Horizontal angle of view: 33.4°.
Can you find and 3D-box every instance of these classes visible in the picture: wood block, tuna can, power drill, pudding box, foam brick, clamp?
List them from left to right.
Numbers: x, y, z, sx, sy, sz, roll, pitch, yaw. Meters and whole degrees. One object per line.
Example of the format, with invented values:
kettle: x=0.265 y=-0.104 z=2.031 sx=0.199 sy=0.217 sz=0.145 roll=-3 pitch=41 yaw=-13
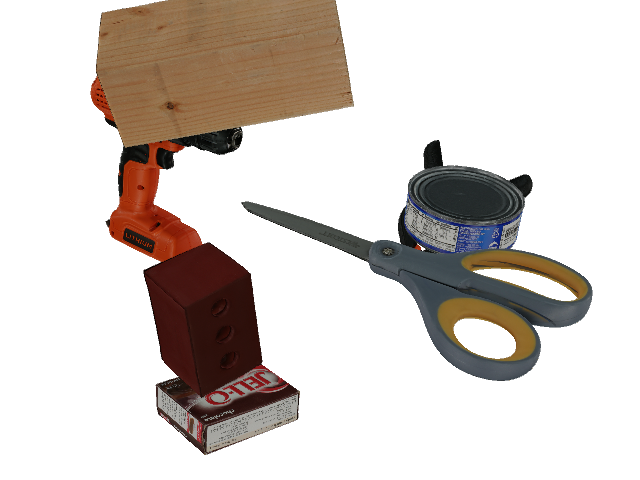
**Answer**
power drill: x=-0.158 y=-0.071 z=1.102 sx=0.185 sy=0.188 sz=0.057 roll=25 pitch=35 yaw=29
foam brick: x=-0.076 y=0.051 z=0.703 sx=0.052 sy=0.078 sz=0.051 roll=-27 pitch=39 yaw=-28
wood block: x=-0.082 y=-0.158 z=0.935 sx=0.206 sy=0.090 sz=0.091 roll=-10 pitch=-45 yaw=3
pudding box: x=-0.090 y=0.158 z=1.039 sx=0.113 sy=0.039 sz=0.090 roll=-17 pitch=29 yaw=-35
clamp: x=0.124 y=-0.037 z=1.088 sx=0.120 sy=0.039 sz=0.171 roll=28 pitch=53 yaw=30
tuna can: x=0.105 y=-0.021 z=0.786 sx=0.086 sy=0.034 sz=0.086 roll=4 pitch=31 yaw=-3

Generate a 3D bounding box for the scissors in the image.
scissors: x=0.037 y=0.023 z=0.558 sx=0.202 sy=0.016 sz=0.096 roll=10 pitch=41 yaw=15
